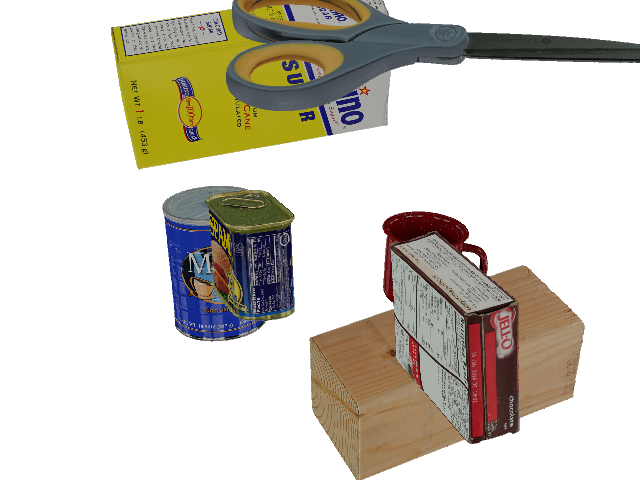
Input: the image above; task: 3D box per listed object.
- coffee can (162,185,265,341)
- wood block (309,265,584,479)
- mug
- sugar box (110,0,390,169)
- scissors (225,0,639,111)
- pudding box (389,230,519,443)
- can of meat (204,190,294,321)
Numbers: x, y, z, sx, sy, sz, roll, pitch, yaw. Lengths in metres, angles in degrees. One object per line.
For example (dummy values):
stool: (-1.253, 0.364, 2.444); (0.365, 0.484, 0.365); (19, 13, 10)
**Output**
coffee can: (-0.113, 0.023, 1.154); (0.103, 0.140, 0.103); (-2, 23, 1)
wood block: (0.103, 0.105, 0.885); (0.205, 0.090, 0.091); (-17, 40, -19)
mug: (0.123, 0.025, 1.160); (0.117, 0.081, 0.093); (7, 26, 8)
sugar box: (-0.042, -0.106, 0.704); (0.176, 0.048, 0.093); (-9, -41, -6)
scissors: (0.044, -0.081, 0.489); (0.202, 0.016, 0.096); (15, 49, 18)
pudding box: (0.081, 0.057, 0.658); (0.039, 0.090, 0.114); (-13, 26, -18)
can of meat: (-0.058, 0.012, 0.888); (0.057, 0.084, 0.102); (-9, 20, -18)
